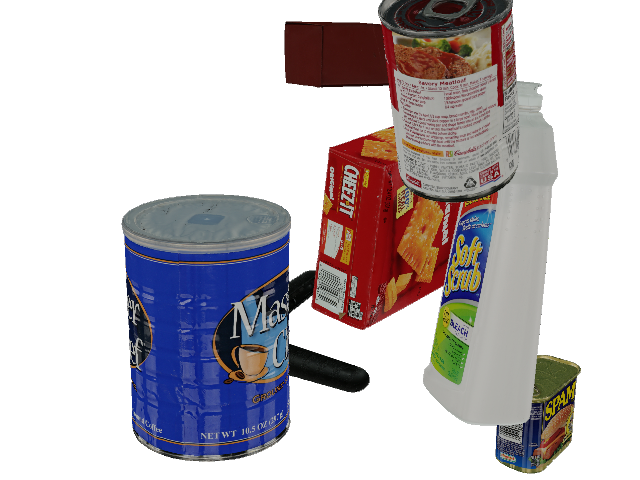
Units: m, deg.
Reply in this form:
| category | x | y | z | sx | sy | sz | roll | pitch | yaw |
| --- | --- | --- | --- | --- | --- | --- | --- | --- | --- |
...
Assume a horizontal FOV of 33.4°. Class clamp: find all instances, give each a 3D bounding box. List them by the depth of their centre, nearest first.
| category | x | y | z | sx | sy | sz | roll | pitch | yaw |
| --- | --- | --- | --- | --- | --- | --- | --- | --- | --- |
| clamp | -0.065 | 0.097 | 0.988 | 0.209 | 0.036 | 0.165 | -10 | 37 | -20 |

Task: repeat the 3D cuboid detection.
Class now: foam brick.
| category | x | y | z | sx | sy | sz | roll | pitch | yaw |
| --- | --- | --- | --- | --- | --- | --- | --- | --- | --- |
| foam brick | 0.015 | -0.155 | 0.890 | 0.078 | 0.051 | 0.053 | -7 | 16 | -36 |

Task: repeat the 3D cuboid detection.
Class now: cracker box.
| category | x | y | z | sx | sy | sz | roll | pitch | yaw |
| --- | --- | --- | --- | --- | --- | --- | --- | --- | --- |
| cracker box | 0.089 | -0.027 | 1.019 | 0.072 | 0.164 | 0.213 | 24 | 30 | 33 |

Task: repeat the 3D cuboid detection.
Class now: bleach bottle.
| category | x | y | z | sx | sy | sz | roll | pitch | yaw |
| --- | --- | --- | --- | --- | --- | --- | --- | --- | --- |
| bleach bottle | 0.132 | 0.006 | 0.804 | 0.068 | 0.251 | 0.103 | 2 | 13 | -15 |

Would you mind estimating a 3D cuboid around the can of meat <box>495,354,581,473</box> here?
| category | x | y | z | sx | sy | sz | roll | pitch | yaw |
| --- | --- | --- | --- | --- | --- | --- | --- | --- | --- |
| can of meat | 0.216 | 0.173 | 1.067 | 0.058 | 0.084 | 0.101 | 13 | 22 | 35 |

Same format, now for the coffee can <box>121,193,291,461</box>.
| category | x | y | z | sx | sy | sz | roll | pitch | yaw |
| --- | --- | --- | --- | --- | --- | --- | --- | --- | --- |
| coffee can | -0.070 | 0.051 | 0.670 | 0.103 | 0.140 | 0.103 | 0 | 18 | 0 |

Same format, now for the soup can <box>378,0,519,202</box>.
| category | x | y | z | sx | sy | sz | roll | pitch | yaw |
| --- | --- | --- | --- | --- | --- | --- | --- | --- | --- |
| soup can | 0.070 | -0.080 | 0.568 | 0.068 | 0.102 | 0.068 | -7 | 36 | 5 |
